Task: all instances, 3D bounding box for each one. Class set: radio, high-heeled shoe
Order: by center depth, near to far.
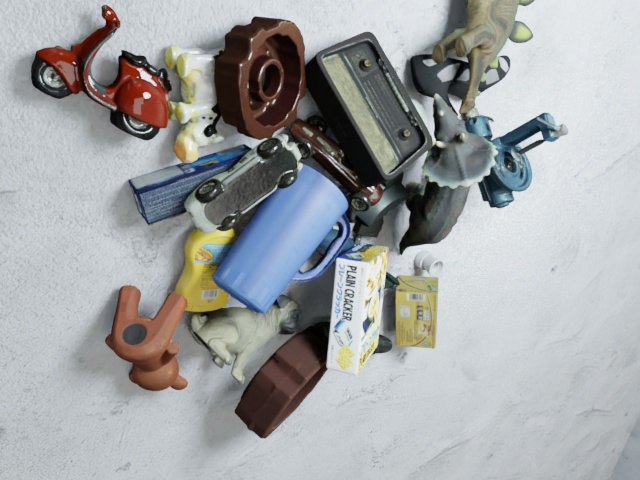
[{"bbox_3d":[0.081,-0.216,0.891,0.131,0.073,0.229,-35,100,-25],"label":"radio"},{"bbox_3d":[0.275,-0.342,1.054,0.249,0.086,0.145,-44,103,-29],"label":"high-heeled shoe"}]

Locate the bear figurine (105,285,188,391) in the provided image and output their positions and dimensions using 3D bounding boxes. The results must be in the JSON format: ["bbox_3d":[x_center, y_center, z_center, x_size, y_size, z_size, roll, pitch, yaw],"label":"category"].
[{"bbox_3d":[-0.282,0.179,0.921,0.195,0.120,0.132,88,12,-60],"label":"bear figurine"}]

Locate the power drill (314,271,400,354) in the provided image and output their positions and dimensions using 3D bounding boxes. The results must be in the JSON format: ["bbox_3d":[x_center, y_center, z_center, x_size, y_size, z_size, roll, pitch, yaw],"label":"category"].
[{"bbox_3d":[0.102,0.166,1.201,0.232,0.086,0.207,6,119,-34],"label":"power drill"}]

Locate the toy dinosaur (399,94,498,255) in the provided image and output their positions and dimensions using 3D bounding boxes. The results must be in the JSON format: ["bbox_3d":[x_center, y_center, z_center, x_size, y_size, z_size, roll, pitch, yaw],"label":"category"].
[{"bbox_3d":[0.227,-0.074,1.037,0.192,0.131,0.404,-65,169,-54],"label":"toy dinosaur"}]

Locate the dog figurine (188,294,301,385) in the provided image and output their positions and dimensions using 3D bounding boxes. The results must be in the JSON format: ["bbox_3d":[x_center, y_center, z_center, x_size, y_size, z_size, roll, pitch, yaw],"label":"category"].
[{"bbox_3d":[-0.136,0.146,1.013,0.190,0.121,0.172,-46,141,-22],"label":"dog figurine"}]

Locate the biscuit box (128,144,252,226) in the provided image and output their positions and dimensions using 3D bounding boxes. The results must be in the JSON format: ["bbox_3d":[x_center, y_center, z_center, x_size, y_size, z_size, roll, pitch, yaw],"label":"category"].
[{"bbox_3d":[-0.191,-0.092,0.852,0.203,0.059,0.062,-22,124,-23],"label":"biscuit box"}]

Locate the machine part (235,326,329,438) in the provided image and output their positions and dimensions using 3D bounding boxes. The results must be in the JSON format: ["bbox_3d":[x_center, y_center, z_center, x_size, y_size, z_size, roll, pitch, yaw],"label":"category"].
[{"bbox_3d":[-0.065,0.279,1.070,0.201,0.087,0.201,-28,151,-57],"label":"machine part"}]

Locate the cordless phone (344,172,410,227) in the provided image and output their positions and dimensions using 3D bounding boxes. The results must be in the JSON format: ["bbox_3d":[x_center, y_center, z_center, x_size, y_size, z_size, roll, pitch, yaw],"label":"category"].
[{"bbox_3d":[0.077,-0.131,1.021,0.146,0.089,0.184,-37,119,-10],"label":"cordless phone"}]

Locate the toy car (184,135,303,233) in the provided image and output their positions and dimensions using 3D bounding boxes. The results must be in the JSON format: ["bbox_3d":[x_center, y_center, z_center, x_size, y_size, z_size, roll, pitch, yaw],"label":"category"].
[{"bbox_3d":[-0.114,-0.087,0.832,0.202,0.056,0.073,-38,123,-14],"label":"toy car"}]

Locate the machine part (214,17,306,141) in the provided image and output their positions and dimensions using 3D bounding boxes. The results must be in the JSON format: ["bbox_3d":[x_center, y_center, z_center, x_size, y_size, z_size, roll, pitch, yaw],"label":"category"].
[{"bbox_3d":[-0.086,-0.240,0.804,0.179,0.056,0.179,-41,140,-46],"label":"machine part"}]

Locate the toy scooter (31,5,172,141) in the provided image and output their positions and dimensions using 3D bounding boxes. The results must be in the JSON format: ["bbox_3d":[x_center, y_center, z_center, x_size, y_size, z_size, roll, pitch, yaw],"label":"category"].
[{"bbox_3d":[-0.270,-0.223,0.714,0.183,0.075,0.135,25,99,-37],"label":"toy scooter"}]

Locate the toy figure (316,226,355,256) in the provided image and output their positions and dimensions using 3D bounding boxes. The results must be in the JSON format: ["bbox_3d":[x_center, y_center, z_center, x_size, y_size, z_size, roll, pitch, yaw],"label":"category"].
[{"bbox_3d":[-0.002,-0.002,1.039,0.154,0.064,0.058,20,140,-36],"label":"toy figure"}]

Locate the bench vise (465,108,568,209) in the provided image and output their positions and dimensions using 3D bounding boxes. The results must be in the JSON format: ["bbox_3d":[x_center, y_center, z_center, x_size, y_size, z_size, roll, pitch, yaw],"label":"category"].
[{"bbox_3d":[0.378,-0.189,1.074,0.129,0.240,0.223,6,70,-31],"label":"bench vise"}]

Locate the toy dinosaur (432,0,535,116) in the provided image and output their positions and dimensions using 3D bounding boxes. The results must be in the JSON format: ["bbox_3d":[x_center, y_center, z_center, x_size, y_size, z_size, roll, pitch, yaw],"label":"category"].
[{"bbox_3d":[0.300,-0.458,0.949,0.198,0.105,0.470,-7,109,-34],"label":"toy dinosaur"}]

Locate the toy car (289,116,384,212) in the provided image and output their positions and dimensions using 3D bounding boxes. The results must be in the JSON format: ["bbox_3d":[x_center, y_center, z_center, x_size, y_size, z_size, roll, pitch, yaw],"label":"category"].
[{"bbox_3d":[0.033,-0.135,0.928,0.202,0.053,0.089,43,48,-15],"label":"toy car"}]

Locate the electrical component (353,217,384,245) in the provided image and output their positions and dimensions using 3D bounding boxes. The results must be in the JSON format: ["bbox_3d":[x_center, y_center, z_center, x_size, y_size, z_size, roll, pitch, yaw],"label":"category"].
[{"bbox_3d":[0.103,-0.029,1.120,0.063,0.021,0.094,11,108,-39],"label":"electrical component"}]

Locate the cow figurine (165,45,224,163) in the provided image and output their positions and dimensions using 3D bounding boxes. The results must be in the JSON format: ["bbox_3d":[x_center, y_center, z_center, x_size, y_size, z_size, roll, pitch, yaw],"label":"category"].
[{"bbox_3d":[-0.176,-0.199,0.801,0.098,0.068,0.167,-14,124,-36],"label":"cow figurine"}]

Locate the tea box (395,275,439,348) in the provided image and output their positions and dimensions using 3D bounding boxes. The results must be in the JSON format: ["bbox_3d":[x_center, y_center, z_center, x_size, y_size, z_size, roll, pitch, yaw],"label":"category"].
[{"bbox_3d":[0.228,0.169,1.262,0.098,0.068,0.169,4,125,12],"label":"tea box"}]
